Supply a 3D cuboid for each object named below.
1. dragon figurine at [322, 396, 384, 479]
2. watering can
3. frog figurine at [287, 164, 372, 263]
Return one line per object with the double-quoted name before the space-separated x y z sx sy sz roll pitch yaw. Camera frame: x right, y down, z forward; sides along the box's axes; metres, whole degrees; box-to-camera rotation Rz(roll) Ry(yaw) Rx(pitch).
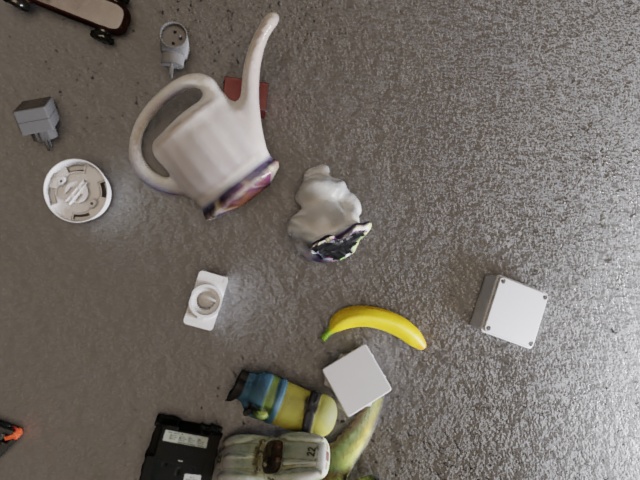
"dragon figurine" -0.035 0.429 0.857 0.242 0.120 0.417 13 69 -4
"watering can" -0.149 -0.175 0.820 0.345 0.105 0.223 -35 101 17
"frog figurine" 0.003 -0.045 0.896 0.137 0.120 0.162 -29 58 -2
